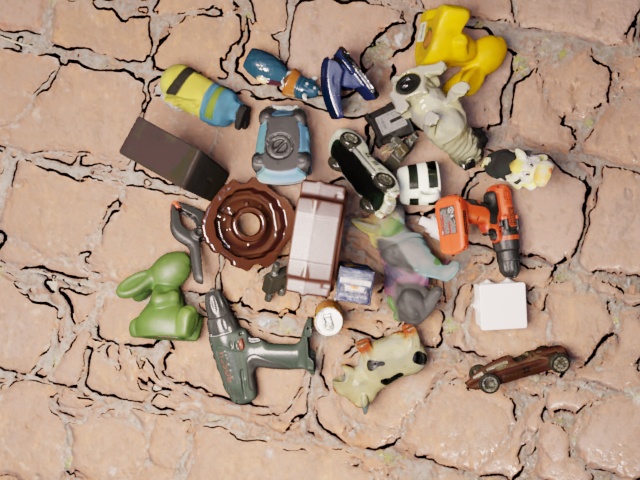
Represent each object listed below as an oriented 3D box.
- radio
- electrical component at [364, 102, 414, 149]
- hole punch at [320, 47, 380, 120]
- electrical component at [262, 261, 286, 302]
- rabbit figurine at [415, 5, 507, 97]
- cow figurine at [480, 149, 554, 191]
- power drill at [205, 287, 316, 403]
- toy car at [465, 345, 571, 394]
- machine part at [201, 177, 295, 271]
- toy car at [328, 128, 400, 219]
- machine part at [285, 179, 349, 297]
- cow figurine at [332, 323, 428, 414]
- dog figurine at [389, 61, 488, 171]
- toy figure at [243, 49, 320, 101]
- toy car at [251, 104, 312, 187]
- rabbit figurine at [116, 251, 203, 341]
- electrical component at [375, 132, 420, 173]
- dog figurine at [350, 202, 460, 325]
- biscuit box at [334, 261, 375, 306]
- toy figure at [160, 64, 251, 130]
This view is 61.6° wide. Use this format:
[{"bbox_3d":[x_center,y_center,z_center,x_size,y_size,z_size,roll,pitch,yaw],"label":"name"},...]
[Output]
[{"bbox_3d":[-0.253,-0.136,0.960,0.131,0.229,0.073,29,88,3],"label":"radio"},{"bbox_3d":[0.153,-0.232,1.045,0.119,0.048,0.074,-21,92,2],"label":"electrical component"},{"bbox_3d":[0.037,-0.288,1.006,0.092,0.142,0.115,-36,103,5],"label":"hole punch"},{"bbox_3d":[-0.081,0.077,1.037,0.021,0.063,0.094,35,128,29],"label":"electrical component"},{"bbox_3d":[0.274,-0.349,1.011,0.173,0.122,0.162,3,95,-19],"label":"rabbit figurine"},{"bbox_3d":[0.359,-0.135,0.986,0.098,0.167,0.068,17,97,-2],"label":"cow figurine"},{"bbox_3d":[-0.112,0.196,1.044,0.207,0.086,0.231,-6,93,-3],"label":"power drill"},{"bbox_3d":[0.379,0.244,1.038,0.202,0.089,0.053,-16,92,2],"label":"toy car"},{"bbox_3d":[-0.137,-0.030,1.023,0.179,0.056,0.179,1,88,-19],"label":"machine part"},{"bbox_3d":[0.080,-0.127,1.000,0.056,0.073,0.202,-12,55,-37],"label":"toy car"},{"bbox_3d":[-0.002,-0.003,0.974,0.087,0.201,0.201,9,91,4],"label":"machine part"},{"bbox_3d":[0.116,0.251,1.045,0.195,0.085,0.127,-22,86,0],"label":"cow figurine"},{"bbox_3d":[0.222,-0.224,1.013,0.121,0.190,0.172,-37,55,8],"label":"dog figurine"},{"bbox_3d":[-0.072,-0.315,1.039,0.154,0.058,0.064,29,98,-5],"label":"toy figure"},{"bbox_3d":[-0.070,-0.170,1.019,0.109,0.103,0.161,-1,77,1],"label":"toy car"},{"bbox_3d":[-0.300,0.106,1.042,0.159,0.121,0.170,1,73,6],"label":"rabbit figurine"},{"bbox_3d":[0.140,-0.163,1.026,0.045,0.102,0.078,40,65,-2],"label":"electrical component"},{"bbox_3d":[0.139,0.036,1.027,0.219,0.108,0.191,32,95,4],"label":"dog figurine"},{"bbox_3d":[0.061,0.074,0.976,0.063,0.202,0.059,9,90,2],"label":"biscuit box"},{"bbox_3d":[-0.219,-0.271,1.030,0.180,0.082,0.089,21,81,4],"label":"toy figure"}]
